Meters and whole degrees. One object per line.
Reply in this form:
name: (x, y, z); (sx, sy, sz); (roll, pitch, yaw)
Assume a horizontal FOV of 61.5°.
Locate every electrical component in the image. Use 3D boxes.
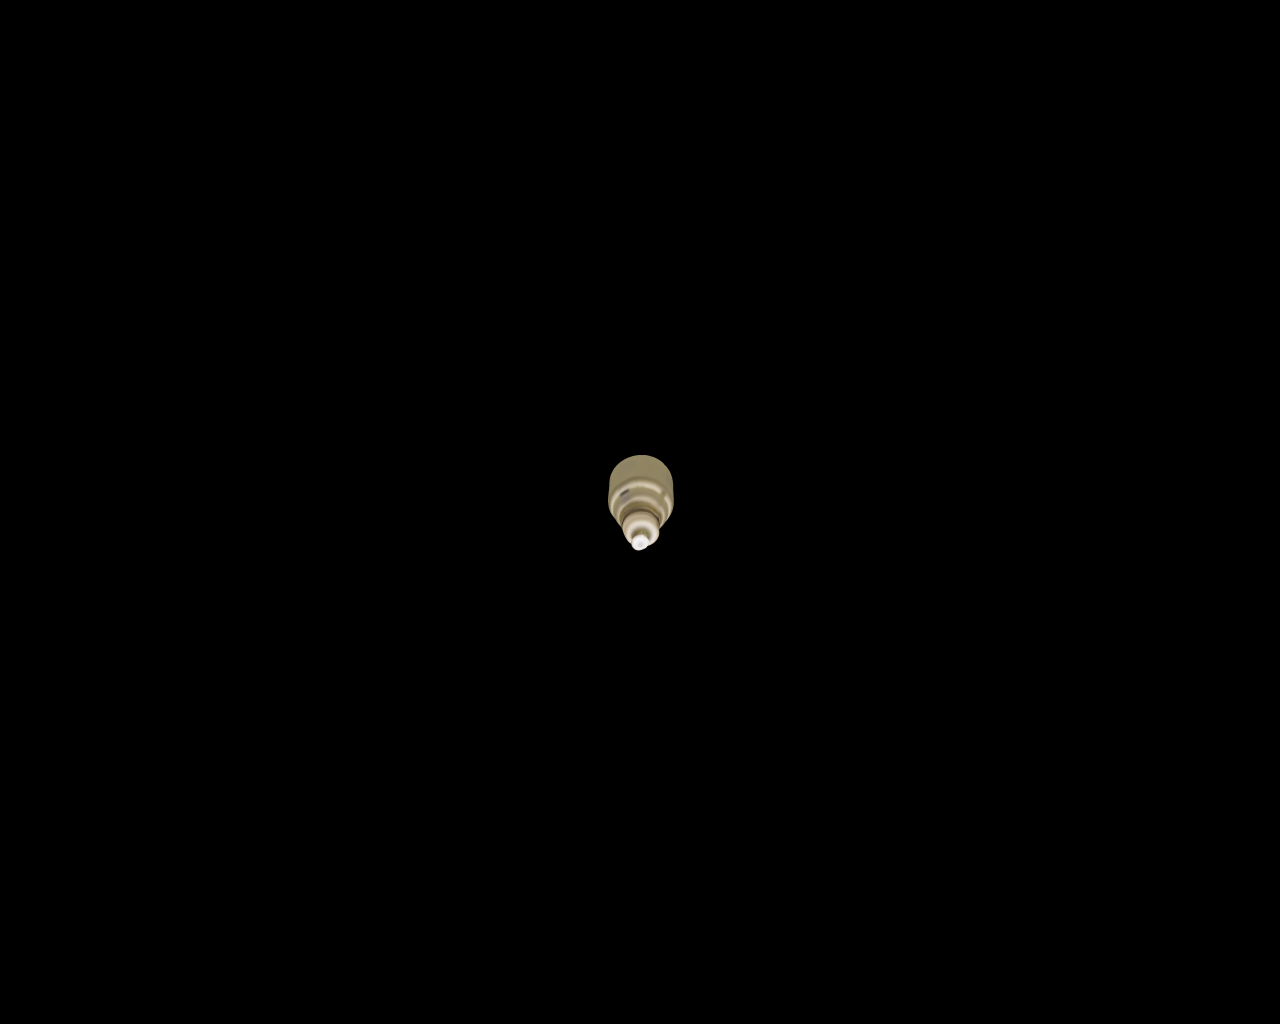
electrical component: (0.001, -0.003, 0.650); (0.040, 0.040, 0.078); (0, 34, 0)
